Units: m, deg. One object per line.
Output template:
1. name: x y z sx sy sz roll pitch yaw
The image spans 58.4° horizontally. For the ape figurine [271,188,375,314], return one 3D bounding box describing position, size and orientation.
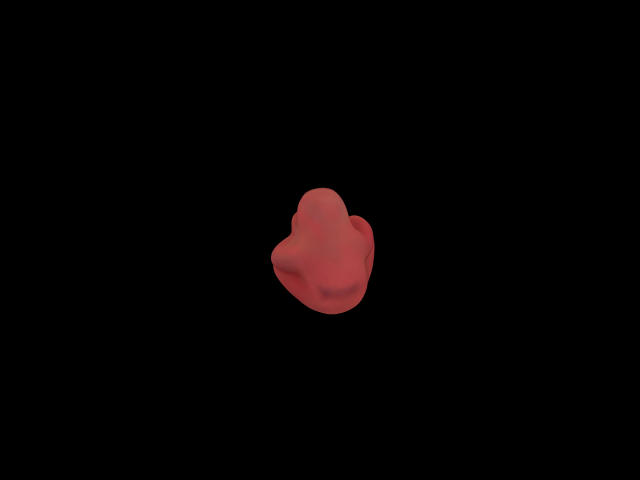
1. ape figurine: 0.004 0.001 0.400 0.078 0.092 0.076 -7 47 -6
